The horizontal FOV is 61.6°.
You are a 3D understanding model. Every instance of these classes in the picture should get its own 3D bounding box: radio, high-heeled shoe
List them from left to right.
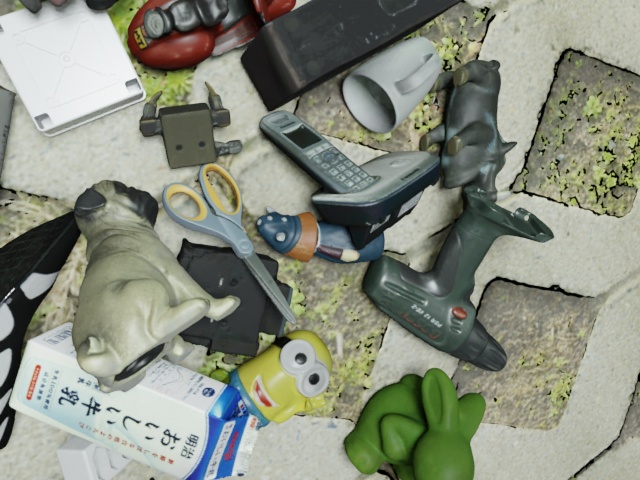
[{"bbox_3d":[-0.297,0.098,0.547,0.249,0.086,0.145,-50,138,-22],"label":"high-heeled shoe"},{"bbox_3d":[0.036,-0.227,0.572,0.230,0.131,0.073,-34,103,-12],"label":"radio"}]

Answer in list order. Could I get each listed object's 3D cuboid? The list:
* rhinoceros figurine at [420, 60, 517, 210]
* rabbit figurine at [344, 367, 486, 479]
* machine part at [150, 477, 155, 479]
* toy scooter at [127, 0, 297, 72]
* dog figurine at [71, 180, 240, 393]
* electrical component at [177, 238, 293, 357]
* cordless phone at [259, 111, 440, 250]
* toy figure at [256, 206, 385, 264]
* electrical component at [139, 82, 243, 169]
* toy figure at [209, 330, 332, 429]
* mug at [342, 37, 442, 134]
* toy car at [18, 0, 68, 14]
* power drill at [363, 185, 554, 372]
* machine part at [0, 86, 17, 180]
[{"bbox_3d":[0.189,-0.126,0.669,0.112,0.073,0.190,-5,96,-28],"label":"rhinoceros figurine"},{"bbox_3d":[0.133,0.240,0.637,0.121,0.170,0.159,33,87,-19],"label":"rabbit figurine"},{"bbox_3d":[-0.225,0.306,0.603,0.139,0.039,0.084,7,103,-20],"label":"machine part"},{"bbox_3d":[-0.101,-0.224,0.528,0.184,0.135,0.075,-24,105,-12],"label":"toy scooter"},{"bbox_3d":[-0.190,0.027,0.487,0.121,0.172,0.190,-43,81,6],"label":"dog figurine"},{"bbox_3d":[-0.101,0.065,0.603,0.134,0.058,0.114,12,95,-18],"label":"electrical component"},{"bbox_3d":[0.029,-0.093,0.615,0.184,0.088,0.146,44,51,15],"label":"cordless phone"},{"bbox_3d":[-0.001,-0.002,0.622,0.154,0.064,0.057,4,102,-20],"label":"toy figure"},{"bbox_3d":[-0.141,-0.122,0.577,0.102,0.045,0.078,-17,128,-13],"label":"electrical component"},{"bbox_3d":[-0.070,0.168,0.614,0.180,0.089,0.082,-33,118,-2],"label":"toy figure"},{"bbox_3d":[0.094,-0.189,0.614,0.107,0.110,0.080,-46,104,-22],"label":"mug"},{"bbox_3d":[-0.273,-0.283,0.469,0.089,0.053,0.202,-41,75,-2],"label":"toy car"},{"bbox_3d":[0.186,0.048,0.658,0.232,0.086,0.207,26,120,-12],"label":"power drill"},{"bbox_3d":[-0.340,-0.065,0.501,0.079,0.079,0.243,12,92,-19],"label":"machine part"}]
